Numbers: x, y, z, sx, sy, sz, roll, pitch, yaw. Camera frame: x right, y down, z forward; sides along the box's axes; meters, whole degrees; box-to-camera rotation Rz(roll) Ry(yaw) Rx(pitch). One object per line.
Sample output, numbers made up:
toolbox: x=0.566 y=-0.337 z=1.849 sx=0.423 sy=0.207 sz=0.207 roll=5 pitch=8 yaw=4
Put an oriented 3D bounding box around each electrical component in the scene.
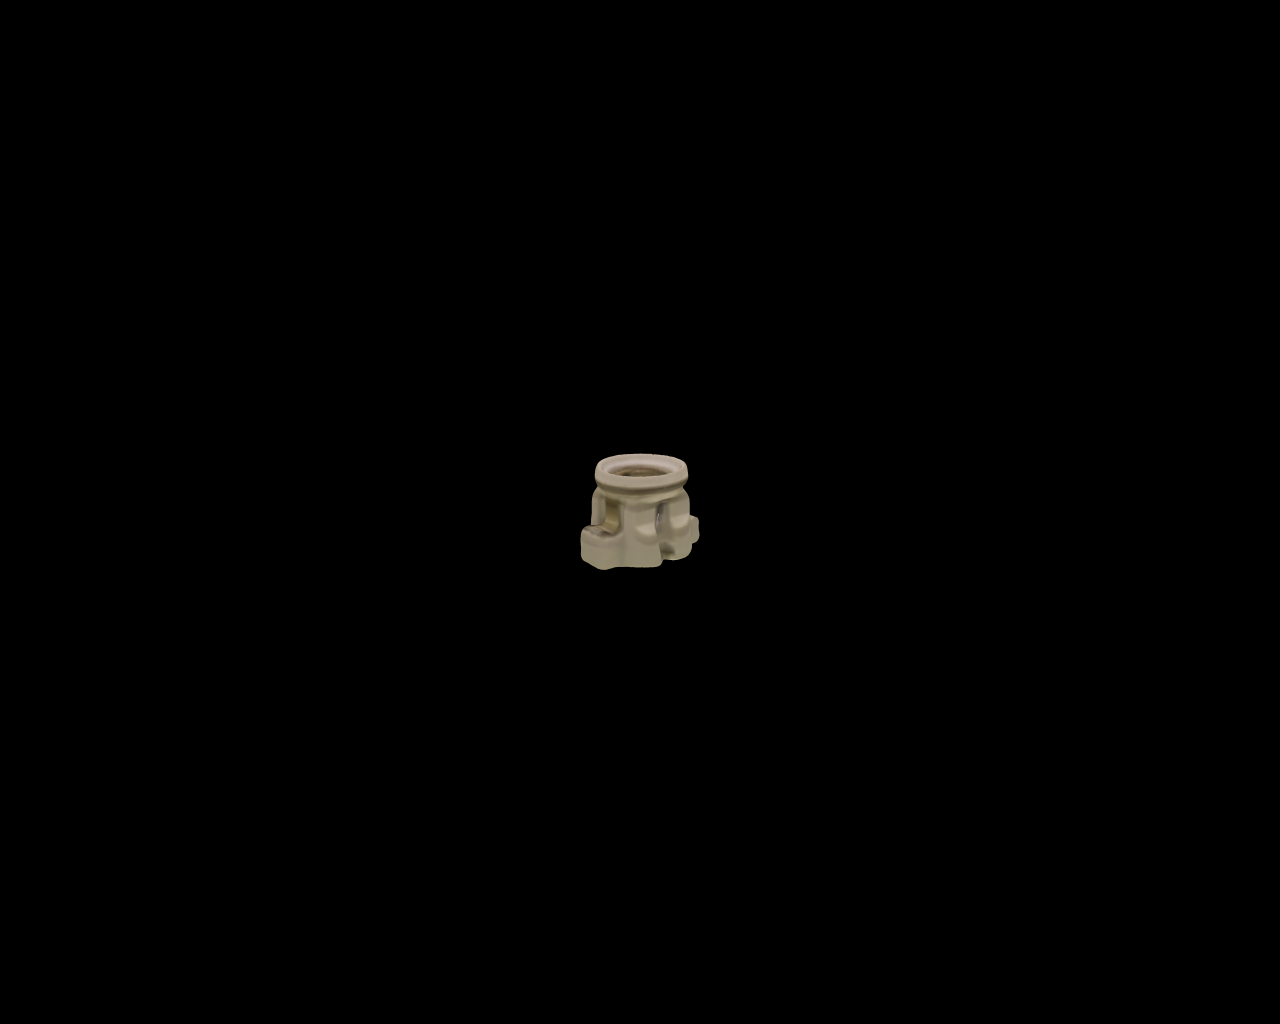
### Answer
electrical component: x=0.001 y=-0.003 z=0.650 sx=0.078 sy=0.056 sz=0.058 roll=-14 pitch=22 yaw=-36
